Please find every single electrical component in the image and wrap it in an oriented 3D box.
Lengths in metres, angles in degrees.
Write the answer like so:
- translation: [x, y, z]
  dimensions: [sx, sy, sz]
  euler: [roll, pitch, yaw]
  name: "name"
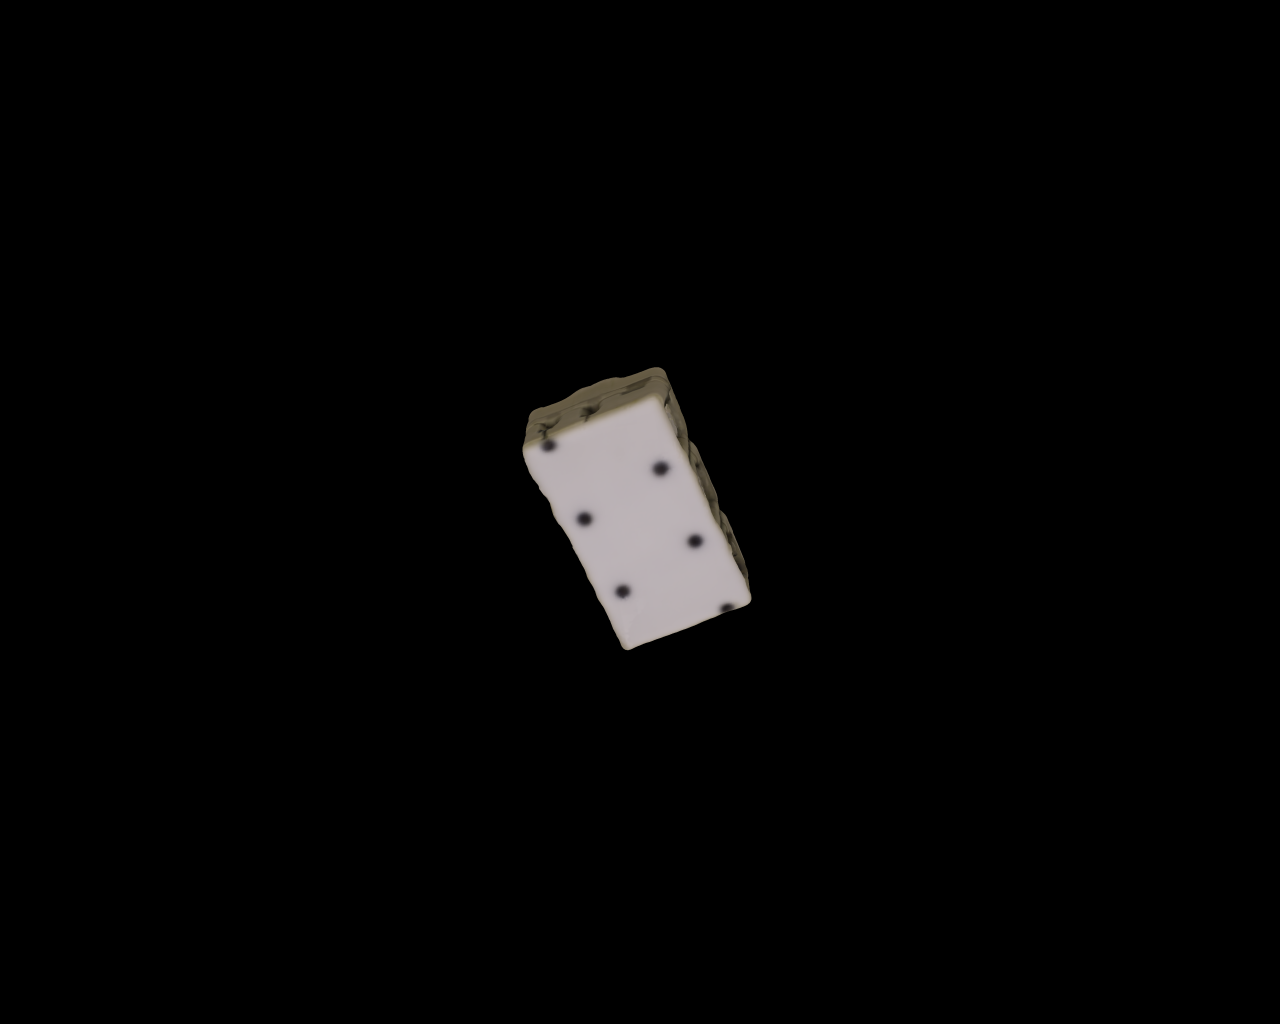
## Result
- translation: [0.001, -0.003, 0.650]
  dimensions: [0.089, 0.150, 0.062]
  euler: [-20, 24, 9]
  name: "electrical component"
